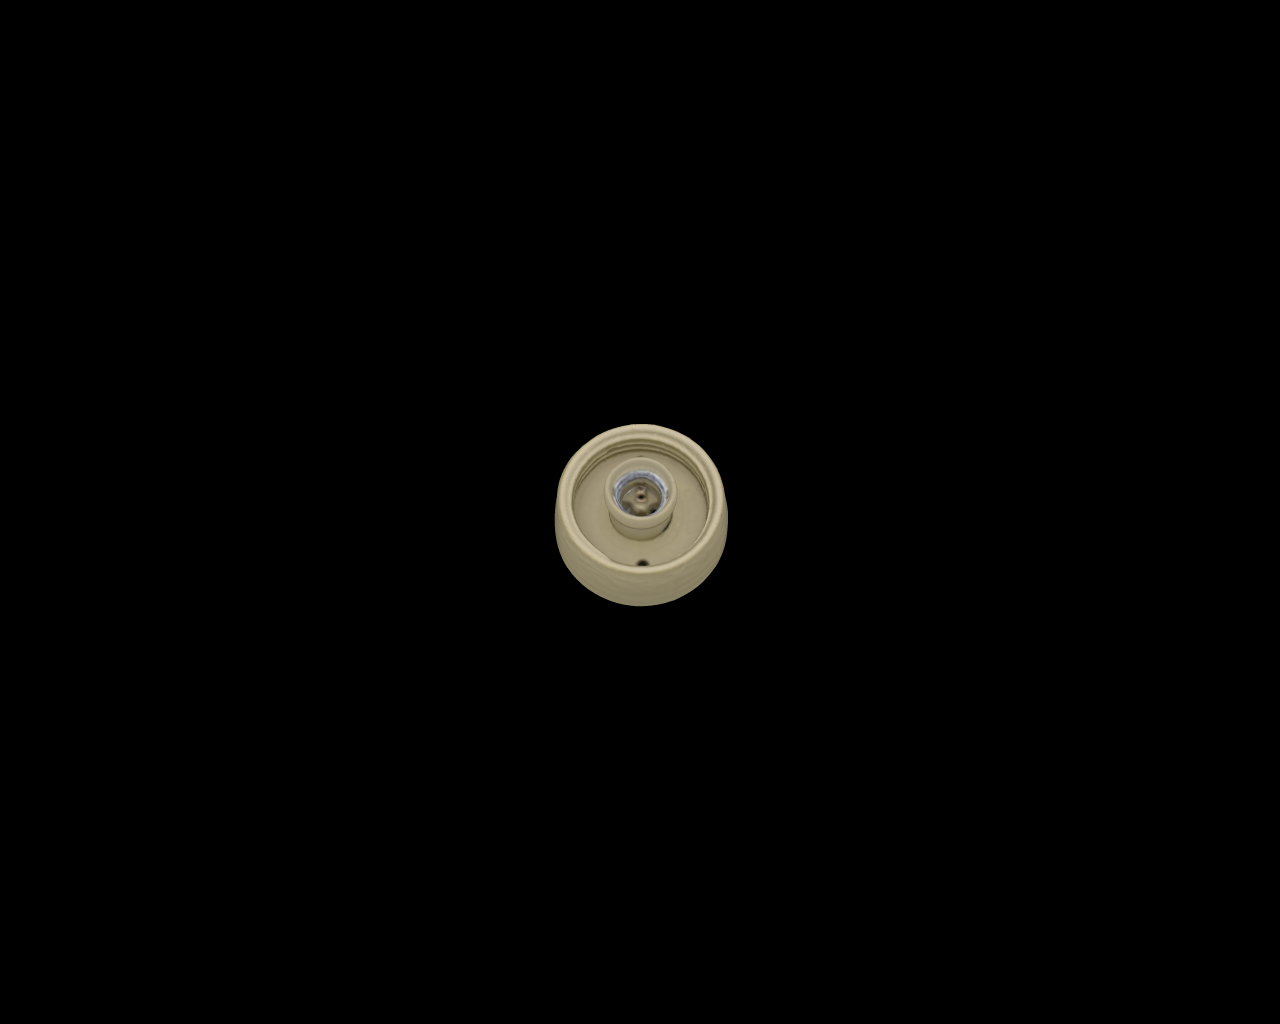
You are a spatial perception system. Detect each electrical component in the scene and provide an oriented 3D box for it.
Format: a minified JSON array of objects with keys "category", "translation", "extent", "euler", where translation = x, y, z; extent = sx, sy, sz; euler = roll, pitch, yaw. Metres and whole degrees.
[{"category":"electrical component","translation":[0.001,-0.003,0.650],"extent":[0.108,0.108,0.060],"euler":[0,-23,0]}]
